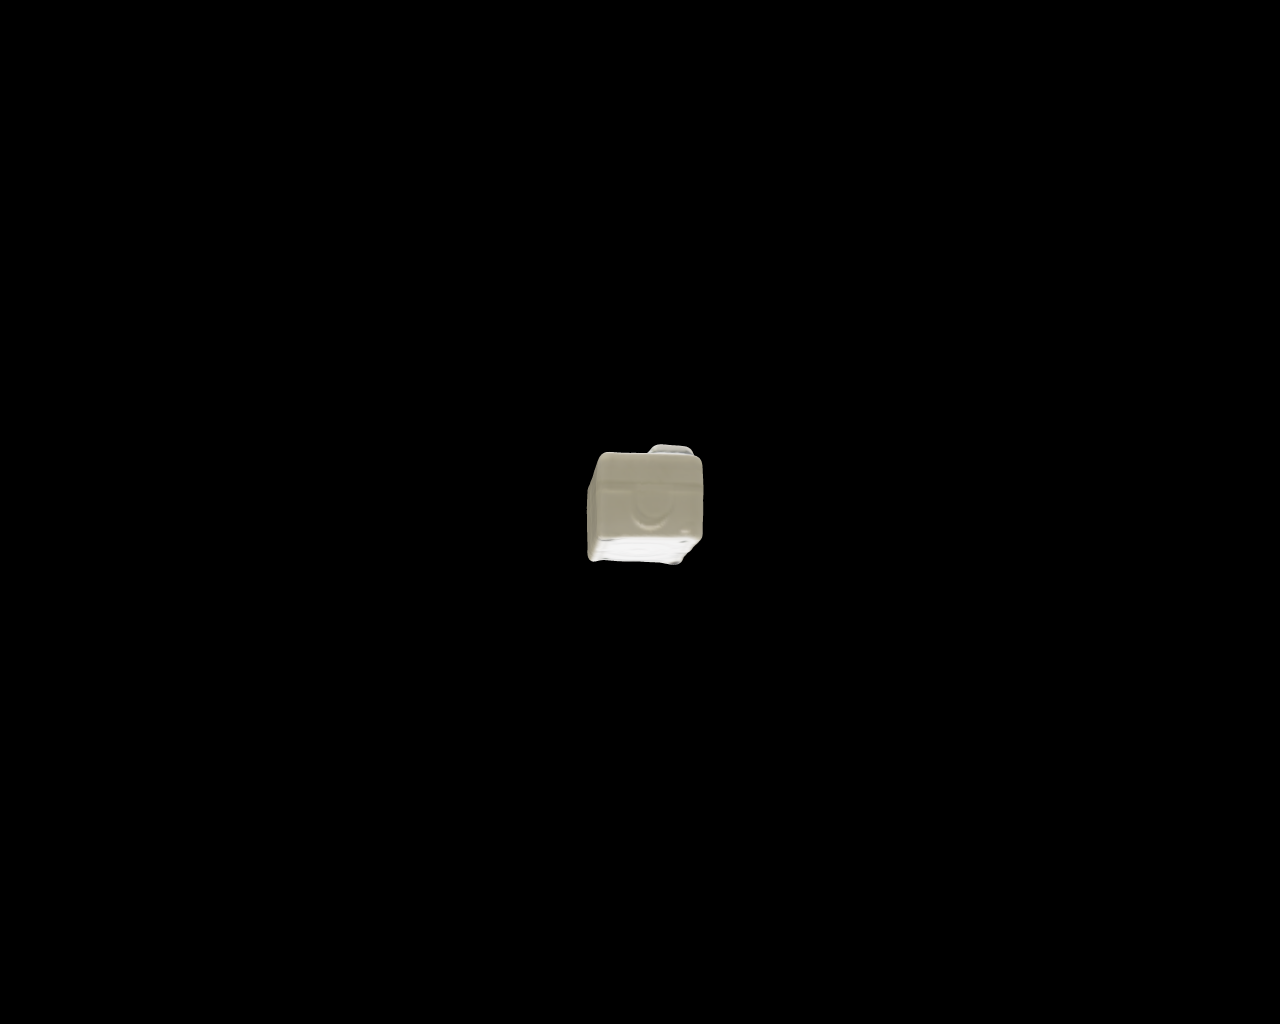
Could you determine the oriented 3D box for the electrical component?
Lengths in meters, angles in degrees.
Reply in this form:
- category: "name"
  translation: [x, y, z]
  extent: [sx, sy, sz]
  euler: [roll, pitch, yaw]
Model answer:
- category: "electrical component"
  translation: [0.001, -0.003, 0.650]
  extent: [0.062, 0.061, 0.096]
  euler: [2, -14, -7]
